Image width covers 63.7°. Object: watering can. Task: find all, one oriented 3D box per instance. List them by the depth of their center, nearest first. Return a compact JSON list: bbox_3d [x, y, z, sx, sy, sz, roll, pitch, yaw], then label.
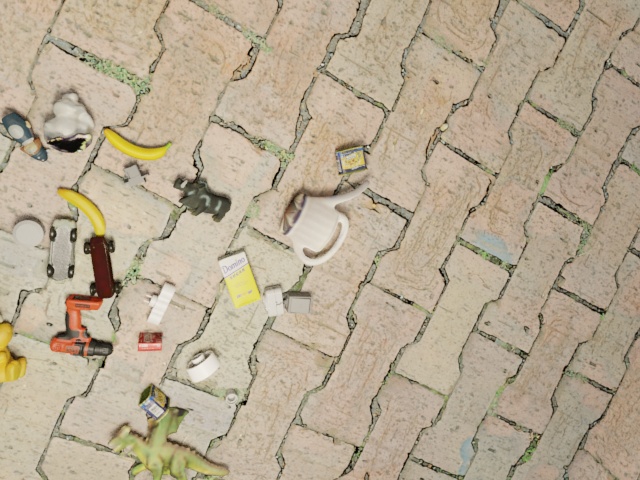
[{"bbox_3d":[0.005,-0.086,1.709,0.223,0.105,0.347,28,93,-17],"label":"watering can"}]

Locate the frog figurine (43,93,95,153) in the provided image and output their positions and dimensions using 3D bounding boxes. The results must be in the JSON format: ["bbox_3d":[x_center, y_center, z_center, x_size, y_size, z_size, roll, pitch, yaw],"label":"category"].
[{"bbox_3d":[-0.724,-0.335,1.481,0.137,0.121,0.162,-18,69,-3],"label":"frog figurine"}]

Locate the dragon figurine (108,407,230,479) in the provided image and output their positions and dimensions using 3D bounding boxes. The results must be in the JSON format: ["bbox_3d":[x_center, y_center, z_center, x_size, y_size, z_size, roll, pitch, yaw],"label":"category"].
[{"bbox_3d":[-0.494,0.686,1.723,0.410,0.122,0.243,6,91,-25],"label":"dragon figurine"}]
